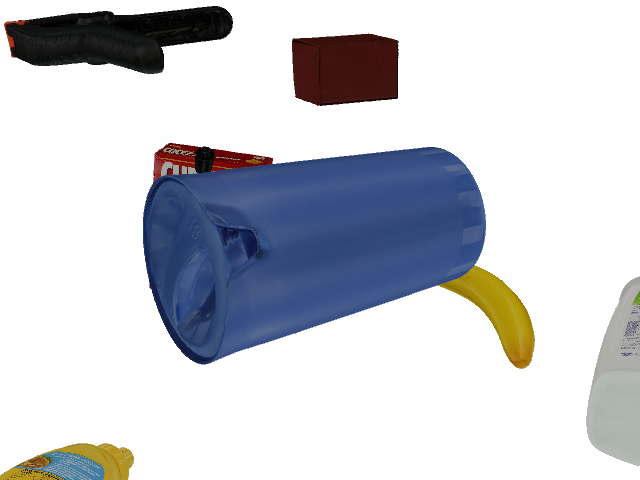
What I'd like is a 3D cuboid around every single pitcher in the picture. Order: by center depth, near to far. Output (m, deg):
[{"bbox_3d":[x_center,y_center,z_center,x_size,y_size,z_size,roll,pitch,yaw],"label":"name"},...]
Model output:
[{"bbox_3d":[-0.005,0.001,0.801,0.242,0.145,0.149,-12,37,-31],"label":"pitcher"}]

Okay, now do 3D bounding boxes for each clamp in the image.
[{"bbox_3d":[-0.153,-0.153,0.795,0.172,0.039,0.120,11,22,29],"label":"clamp"}]

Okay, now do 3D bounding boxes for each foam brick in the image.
[{"bbox_3d":[0.021,-0.146,0.910,0.078,0.051,0.053,-8,20,-24],"label":"foam brick"}]

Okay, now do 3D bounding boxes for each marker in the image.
[{"bbox_3d":[-0.118,-0.048,1.050,0.020,0.020,0.121,0,-38,-13],"label":"marker"}]

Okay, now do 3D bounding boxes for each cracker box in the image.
[{"bbox_3d":[-0.163,-0.023,1.571,0.164,0.214,0.072,9,20,10],"label":"cracker box"}]

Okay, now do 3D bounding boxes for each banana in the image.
[{"bbox_3d":[0.170,0.067,1.115,0.069,0.037,0.198,-38,40,-12],"label":"banana"}]

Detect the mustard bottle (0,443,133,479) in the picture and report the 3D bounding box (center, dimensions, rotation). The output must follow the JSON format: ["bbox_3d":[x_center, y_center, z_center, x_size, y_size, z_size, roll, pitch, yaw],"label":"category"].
[{"bbox_3d":[-0.216,0.208,0.853,0.096,0.058,0.191,7,15,28],"label":"mustard bottle"}]

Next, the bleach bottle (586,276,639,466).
[{"bbox_3d":[0.254,0.075,0.751,0.103,0.068,0.250,11,21,19],"label":"bleach bottle"}]
